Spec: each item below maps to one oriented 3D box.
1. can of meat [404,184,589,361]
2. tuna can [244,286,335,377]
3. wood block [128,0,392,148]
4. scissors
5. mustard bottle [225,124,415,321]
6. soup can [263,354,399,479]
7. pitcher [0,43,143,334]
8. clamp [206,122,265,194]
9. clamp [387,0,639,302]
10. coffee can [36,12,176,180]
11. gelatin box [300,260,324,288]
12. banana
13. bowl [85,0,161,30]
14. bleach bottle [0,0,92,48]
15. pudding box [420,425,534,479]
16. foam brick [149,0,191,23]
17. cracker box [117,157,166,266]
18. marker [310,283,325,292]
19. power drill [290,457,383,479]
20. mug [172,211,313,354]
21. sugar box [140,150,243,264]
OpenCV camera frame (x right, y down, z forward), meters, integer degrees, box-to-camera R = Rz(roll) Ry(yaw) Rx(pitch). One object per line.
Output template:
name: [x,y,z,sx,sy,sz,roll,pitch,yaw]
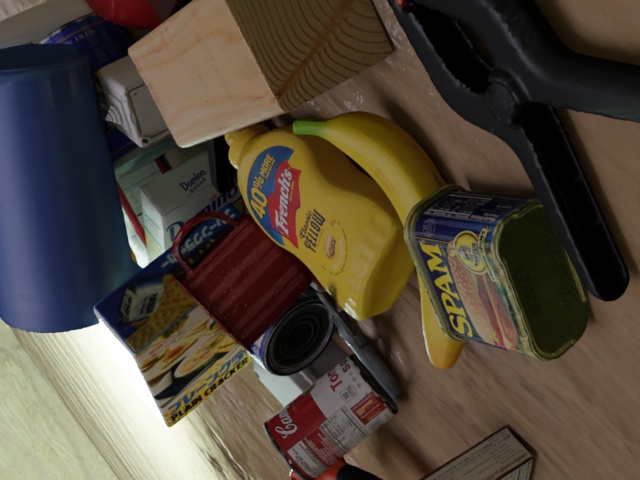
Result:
can of meat: [0.109,0.020,0.650,0.084,0.057,0.102,11,130,57]
tuna can: [-0.027,0.081,0.968,0.034,0.086,0.086,38,150,38]
wood block: [-0.050,-0.131,0.739,0.090,0.090,0.206,63,157,-11]
scissors: [0.018,0.067,0.871,0.096,0.016,0.201,52,178,43]
mustard bottle: [-0.008,-0.032,0.805,0.192,0.058,0.096,42,134,31]
soup can: [0.010,0.158,0.944,0.068,0.102,0.068,51,-177,-4]
pitcher: [-0.255,-0.047,0.963,0.145,0.149,0.243,25,127,47]
clamp: [-0.073,-0.108,0.889,0.120,0.039,0.171,10,129,43]
clamp: [0.110,-0.081,0.543,0.210,0.036,0.165,52,156,17]
coffee can: [-0.209,-0.138,1.044,0.140,0.102,0.103,59,158,-2]
gelatin box: [-0.006,0.001,0.896,0.089,0.030,0.073,24,140,54]
banana: [0.060,-0.011,0.707,0.070,0.037,0.198,-28,94,30]
bowl: [-0.178,-0.242,0.912,0.162,0.055,0.162,46,155,29]
bleach bottle: [-0.341,-0.161,1.094,0.068,0.250,0.102,38,150,42]
pudding box: [0.107,0.202,0.810,0.039,0.113,0.090,45,154,36]
foam brick: [-0.103,-0.207,0.804,0.053,0.051,0.078,58,158,1]
cracker box: [-0.202,-0.023,1.220,0.213,0.072,0.164,63,158,-12]
marker: [-0.031,0.015,0.980,0.121,0.020,0.020,32,146,47]
power drill: [0.070,0.266,0.993,0.188,0.057,0.184,20,144,30]
mug: [-0.068,0.025,0.870,0.117,0.081,0.093,46,175,-19]
sugar box: [-0.122,-0.009,1.042,0.048,0.093,0.176,49,156,21]
